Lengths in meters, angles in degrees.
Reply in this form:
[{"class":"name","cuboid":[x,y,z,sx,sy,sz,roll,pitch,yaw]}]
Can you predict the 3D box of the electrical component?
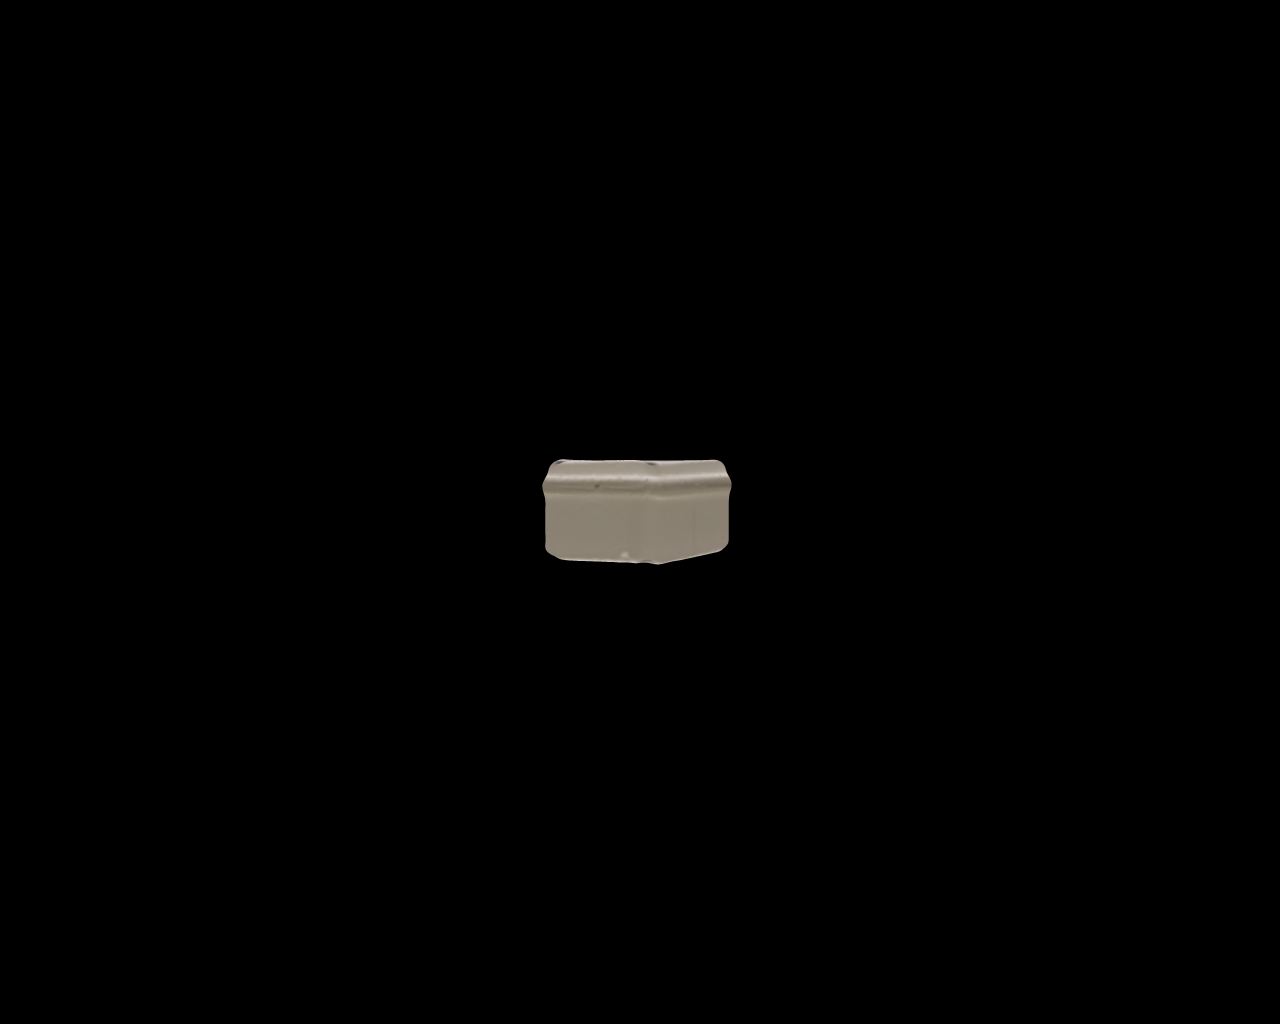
[{"class":"electrical component","cuboid":[0.001,-0.003,0.650,0.078,0.057,0.113,1,3,28]}]
